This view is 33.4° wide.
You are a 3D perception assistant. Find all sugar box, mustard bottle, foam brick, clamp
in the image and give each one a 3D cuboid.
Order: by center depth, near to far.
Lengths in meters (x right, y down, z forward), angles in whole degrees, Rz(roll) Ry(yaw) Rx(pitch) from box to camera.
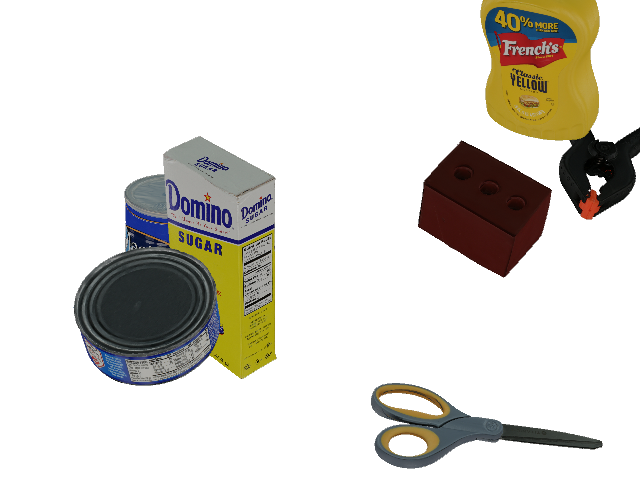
[{"bbox_3d":[0.116,-0.022,0.761,0.078,0.053,0.051,32,-33,20],"label":"foam brick"},{"bbox_3d":[-0.080,0.015,0.853,0.048,0.176,0.093,-30,43,-34],"label":"sugar box"},{"bbox_3d":[0.181,-0.172,0.883,0.096,0.058,0.191,19,-35,28],"label":"mustard bottle"},{"bbox_3d":[0.290,-0.094,1.139,0.120,0.039,0.171,18,47,19],"label":"clamp"}]

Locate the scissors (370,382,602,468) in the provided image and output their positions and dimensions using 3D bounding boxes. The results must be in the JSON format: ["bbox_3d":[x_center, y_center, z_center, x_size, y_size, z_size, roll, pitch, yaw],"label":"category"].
[{"bbox_3d":[0.134,0.175,0.916,0.202,0.016,0.096,17,42,15],"label":"scissors"}]

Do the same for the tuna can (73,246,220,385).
[{"bbox_3d":[-0.104,0.046,0.651,0.086,0.086,0.034,0,-44,3],"label":"tuna can"}]

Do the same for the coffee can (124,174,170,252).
[{"bbox_3d":[-0.161,0.012,1.157,0.103,0.140,0.103,4,26,-2],"label":"coffee can"}]
